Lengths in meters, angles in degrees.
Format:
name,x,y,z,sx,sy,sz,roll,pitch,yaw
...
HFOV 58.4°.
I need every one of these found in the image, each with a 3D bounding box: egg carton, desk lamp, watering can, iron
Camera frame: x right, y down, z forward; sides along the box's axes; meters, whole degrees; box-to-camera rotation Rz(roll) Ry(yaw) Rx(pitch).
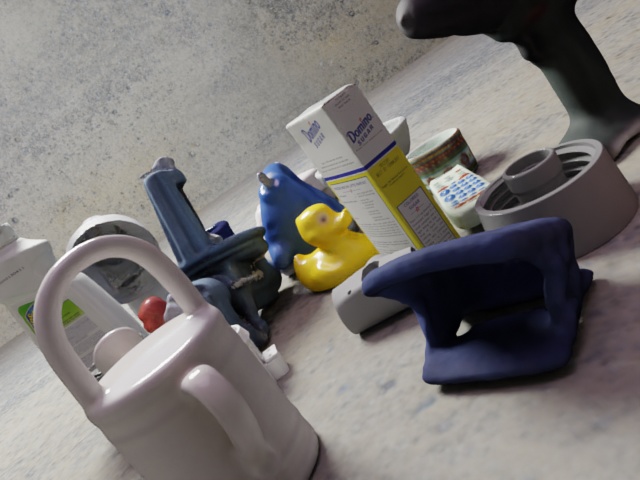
name,x,y,z,sx,sy,sz,roll,pitch,yaw
egg carton,-0.043,-0.066,1.017,0.150,0.069,0.107,-44,17,-34
desk lamp,-0.275,0.056,0.841,0.118,0.214,0.202,-38,14,-14
watering can,-0.099,0.087,0.361,0.172,0.194,0.101,-24,17,36
iron,-0.036,-0.054,0.808,0.118,0.141,0.258,-33,14,8

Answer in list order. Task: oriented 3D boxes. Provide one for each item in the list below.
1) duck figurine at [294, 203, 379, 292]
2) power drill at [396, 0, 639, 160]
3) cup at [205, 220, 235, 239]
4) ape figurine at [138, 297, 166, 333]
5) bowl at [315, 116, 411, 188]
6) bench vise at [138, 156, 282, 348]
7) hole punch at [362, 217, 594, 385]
name,x,y,z,sx,sy,sz,roll,pitch,yaw
duck figurine,0.006,0.002,0.635,0.104,0.086,0.077,-26,16,30
power drill,0.193,-0.163,0.497,0.230,0.208,0.075,-40,15,-22
cup,-0.161,0.027,0.925,0.091,0.095,0.117,-33,14,5
ape figurine,-0.190,0.111,0.713,0.076,0.092,0.077,-37,14,-9
bowl,0.079,-0.119,0.898,0.167,0.075,0.167,-32,14,9
bench vise,-0.122,0.010,0.625,0.121,0.220,0.207,-34,14,2
hole punch,0.094,0.022,0.347,0.108,0.091,0.101,-22,19,42
